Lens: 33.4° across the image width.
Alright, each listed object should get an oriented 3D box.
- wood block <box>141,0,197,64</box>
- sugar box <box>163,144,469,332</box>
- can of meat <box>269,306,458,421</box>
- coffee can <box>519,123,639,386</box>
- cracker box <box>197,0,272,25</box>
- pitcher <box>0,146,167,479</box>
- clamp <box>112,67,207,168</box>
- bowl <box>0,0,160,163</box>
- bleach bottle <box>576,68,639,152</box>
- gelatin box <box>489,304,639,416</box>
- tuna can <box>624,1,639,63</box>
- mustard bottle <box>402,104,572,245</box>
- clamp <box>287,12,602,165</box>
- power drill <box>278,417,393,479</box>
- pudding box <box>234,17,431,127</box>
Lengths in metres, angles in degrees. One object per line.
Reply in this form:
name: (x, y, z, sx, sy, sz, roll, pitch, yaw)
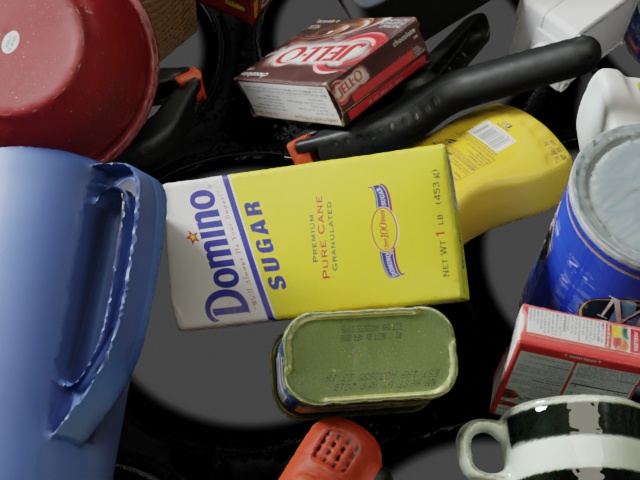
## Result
wood block: (-0.199, -0.213, 0.801, 0.206, 0.091, 0.090, 34, 61, 18)
sugar box: (-0.004, 0.001, 0.641, 0.176, 0.048, 0.093, -8, 84, 11)
can of meat: (0.024, 0.071, 0.616, 0.102, 0.084, 0.057, -3, 78, -6)
coffee can: (0.184, 0.014, 0.639, 0.103, 0.140, 0.103, 2, 56, -3)
cracker box: (-0.074, -0.295, 0.874, 0.164, 0.072, 0.213, 24, 59, 13)
pitcher: (-0.158, 0.076, 0.580, 0.145, 0.149, 0.243, 2, 59, -2)
clamp: (-0.162, -0.076, 0.742, 0.171, 0.039, 0.120, -38, 71, -22)
bowl: (-0.187, -0.117, 0.684, 0.162, 0.055, 0.162, -1, 82, 5)
bleach bottle: (0.314, -0.062, 0.746, 0.250, 0.068, 0.102, 3, 56, -4)
gelatin box: (0.144, 0.078, 0.624, 0.073, 0.089, 0.030, 12, 53, 4)
tuna can: (0.283, -0.165, 0.830, 0.086, 0.034, 0.086, 2, 56, -3)
mustard bottle: (0.065, -0.025, 0.705, 0.191, 0.058, 0.096, -25, 43, -18)
clamp: (0.071, -0.105, 0.755, 0.210, 0.036, 0.165, -26, 23, -4)
power drill: (0.033, 0.204, 0.552, 0.188, 0.057, 0.184, 27, 62, 13)
pudding box: (0.008, -0.120, 0.748, 0.090, 0.039, 0.114, -39, 28, -26)
